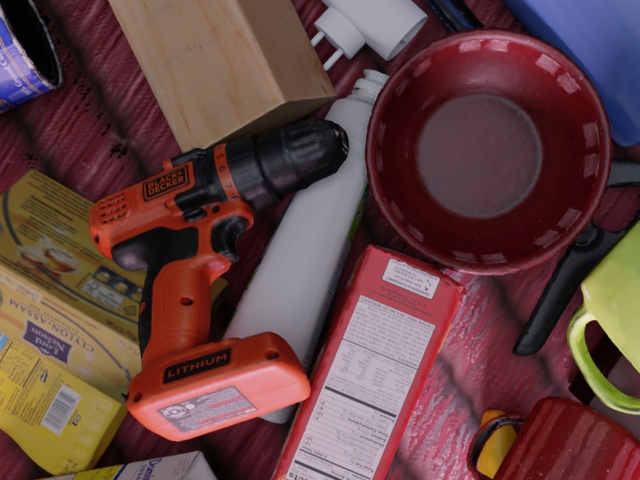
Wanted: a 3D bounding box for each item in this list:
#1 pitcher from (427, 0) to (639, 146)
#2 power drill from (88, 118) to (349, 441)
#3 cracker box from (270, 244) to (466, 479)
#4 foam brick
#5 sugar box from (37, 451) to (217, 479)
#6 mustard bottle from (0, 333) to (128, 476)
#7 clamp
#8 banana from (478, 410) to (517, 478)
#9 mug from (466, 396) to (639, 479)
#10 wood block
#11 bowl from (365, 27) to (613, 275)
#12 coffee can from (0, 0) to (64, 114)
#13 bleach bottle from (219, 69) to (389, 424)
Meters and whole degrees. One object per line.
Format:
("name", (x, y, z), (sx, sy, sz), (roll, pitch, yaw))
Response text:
("pitcher", (0.172, -0.182, 0.722), (0.145, 0.149, 0.243), (-36, 90, -13))
("power drill", (-0.056, 0.019, 0.663), (0.184, 0.057, 0.187), (-22, 50, 14))
("cracker box", (0.023, 0.112, 0.706), (0.072, 0.164, 0.214), (22, 91, 3))
("foam brick", (0.211, 0.102, 0.734), (0.051, 0.078, 0.053), (34, 92, 3))
("sugar box", (-0.141, 0.205, 0.737), (0.176, 0.048, 0.093), (-15, 112, 29))
("mustard bottle", (-0.232, 0.089, 0.780), (0.191, 0.058, 0.096), (30, 95, 4))
("clamp", (0.172, -0.012, 0.758), (0.171, 0.039, 0.120), (-39, 92, 1))
("banana", (0.167, 0.214, 0.760), (0.069, 0.037, 0.198), (-42, 88, -20))
("mug", (0.153, 0.154, 0.709), (0.117, 0.093, 0.081), (19, 68, 38))
("wood block", (-0.084, -0.169, 0.743), (0.090, 0.090, 0.206), (-27, 88, 25))
("bowl", (0.110, -0.058, 0.718), (0.162, 0.055, 0.162), (0, 92, 2))
("coffee can", (-0.271, -0.126, 0.763), (0.140, 0.103, 0.103), (-24, 88, 4))
("bleach bottle", (-0.005, 0.001, 0.752), (0.068, 0.102, 0.251), (23, 84, 2))
